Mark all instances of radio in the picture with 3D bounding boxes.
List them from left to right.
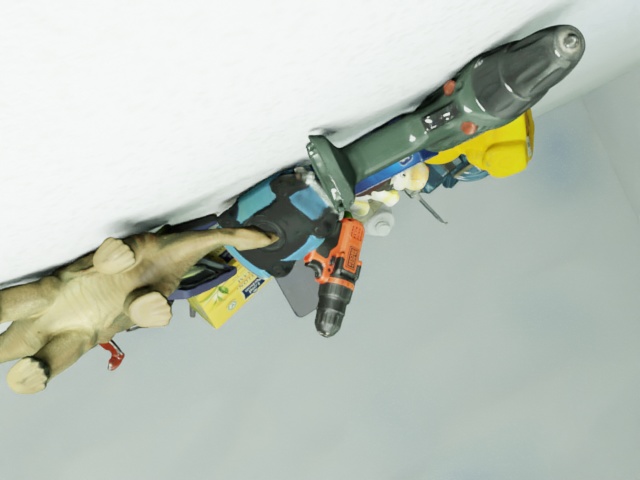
[{"bbox_3d":[-0.045,0.038,1.164,0.131,0.229,0.073,-29,-179,5],"label":"radio"}]

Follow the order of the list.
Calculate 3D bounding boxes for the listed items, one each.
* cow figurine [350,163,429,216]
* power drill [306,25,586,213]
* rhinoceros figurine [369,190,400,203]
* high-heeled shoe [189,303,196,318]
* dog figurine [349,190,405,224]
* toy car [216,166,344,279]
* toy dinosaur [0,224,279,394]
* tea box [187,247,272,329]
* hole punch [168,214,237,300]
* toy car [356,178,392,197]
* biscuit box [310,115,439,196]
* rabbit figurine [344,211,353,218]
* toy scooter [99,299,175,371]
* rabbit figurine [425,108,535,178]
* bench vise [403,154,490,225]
[{"bbox_3d":[0.087,-0.099,0.859,0.098,0.068,0.167,26,151,-35],"label":"cow figurine"},{"bbox_3d":[0.091,-0.105,0.484,0.207,0.086,0.232,-33,-176,-4],"label":"power drill"},{"bbox_3d":[0.092,-0.112,1.007,0.112,0.073,0.190,-15,176,-34],"label":"rhinoceros figurine"},{"bbox_3d":[-0.289,0.050,0.881,0.249,0.145,0.086,5,-167,17],"label":"high-heeled shoe"},{"bbox_3d":[0.079,-0.099,1.184,0.190,0.121,0.173,-43,-140,-18],"label":"dog figurine"},{"bbox_3d":[-0.042,-0.035,0.645,0.161,0.109,0.103,-38,-164,33],"label":"toy car"},{"bbox_3d":[-0.251,0.071,0.559,0.472,0.105,0.198,-20,-175,14],"label":"toy dinosaur"},{"bbox_3d":[-0.129,0.040,0.821,0.169,0.068,0.098,-45,147,-21],"label":"tea box"},{"bbox_3d":[-0.186,0.031,0.708,0.116,0.092,0.142,-20,-173,33],"label":"hole punch"},{"bbox_3d":[0.116,-0.123,0.729,0.202,0.053,0.089,-36,167,31],"label":"toy car"},{"bbox_3d":[0.045,-0.088,0.679,0.203,0.059,0.063,-25,180,35],"label":"biscuit box"},{"bbox_3d":[-0.002,-0.003,0.940,0.121,0.170,0.159,-32,-178,22],"label":"rabbit figurine"},{"bbox_3d":[-0.283,0.104,0.769,0.184,0.135,0.075,-26,179,-26],"label":"toy scooter"},{"bbox_3d":[0.223,-0.161,0.799,0.173,0.121,0.162,-9,-163,27],"label":"rabbit figurine"},{"bbox_3d":[0.253,-0.139,1.011,0.223,0.129,0.240,-51,166,0],"label":"bench vise"}]
